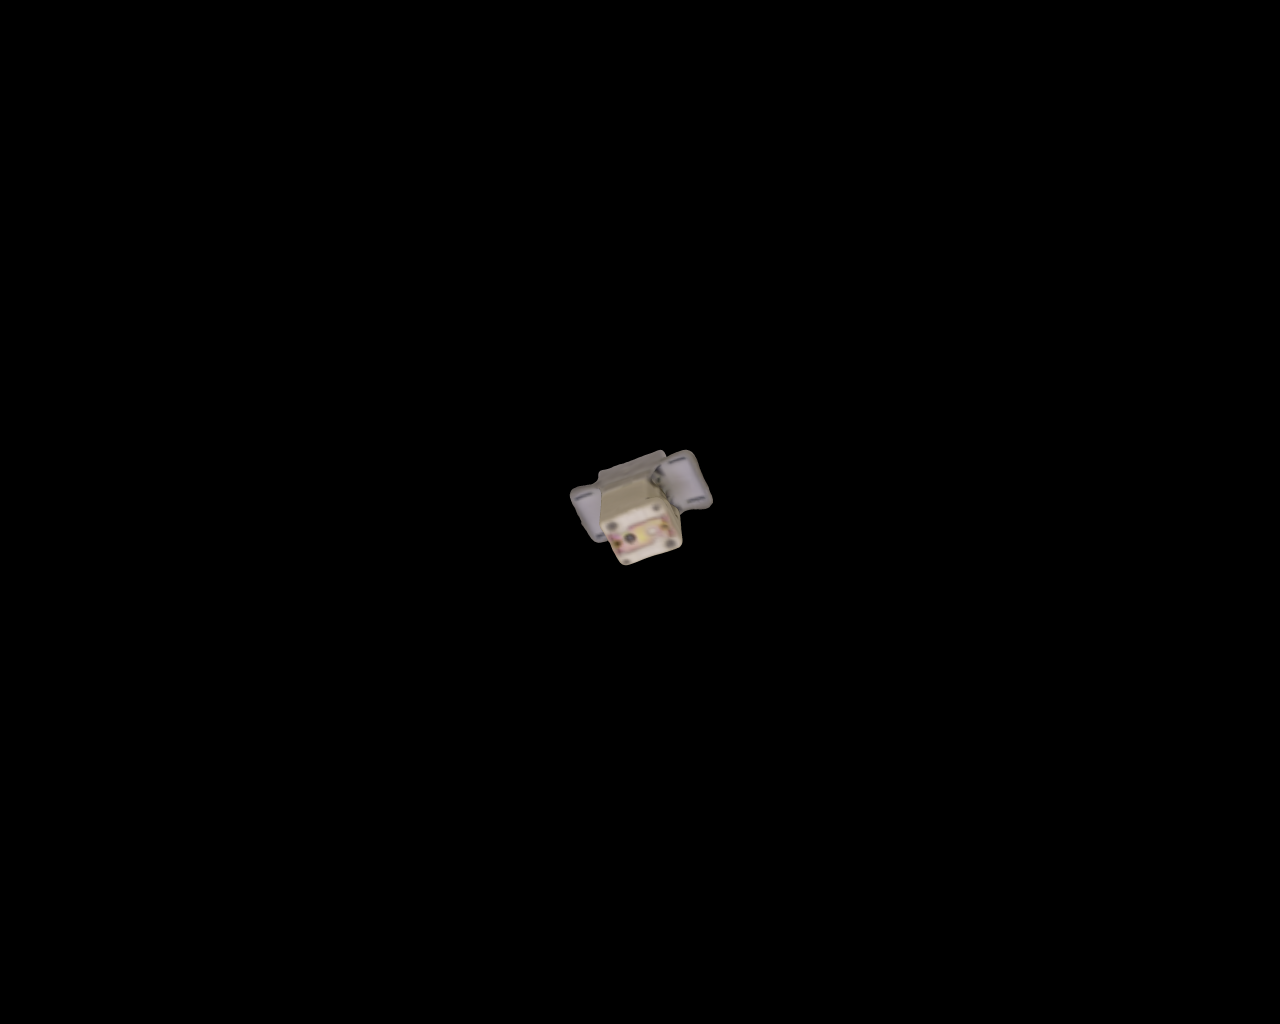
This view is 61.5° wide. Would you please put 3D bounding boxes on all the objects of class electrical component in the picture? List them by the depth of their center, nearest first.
[{"bbox_3d":[0.001,-0.003,0.650,0.081,0.042,0.064,-20,31,13],"label":"electrical component"}]
